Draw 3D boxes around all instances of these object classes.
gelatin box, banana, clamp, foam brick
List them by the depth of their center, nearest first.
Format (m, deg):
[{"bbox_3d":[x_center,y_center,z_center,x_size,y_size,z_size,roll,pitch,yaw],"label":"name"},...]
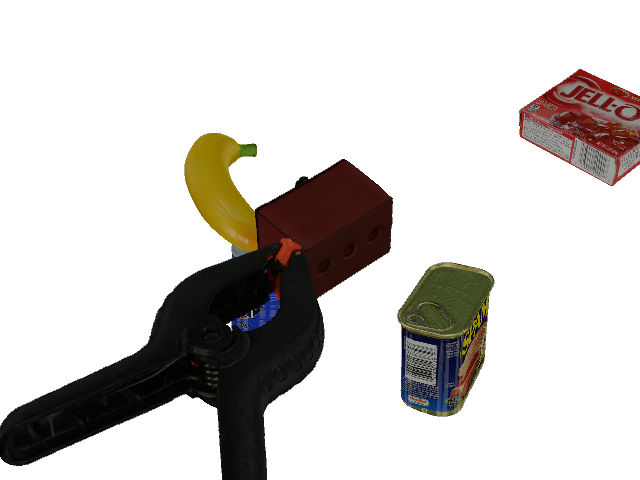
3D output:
[{"bbox_3d":[-0.041,0.062,0.469,0.120,0.039,0.171,28,48,21],"label":"clamp"},{"bbox_3d":[0.003,-0.006,0.699,0.078,0.053,0.051,-32,52,-27],"label":"foam brick"},{"bbox_3d":[0.204,-0.087,0.792,0.073,0.030,0.089,-34,51,-28],"label":"gelatin box"},{"bbox_3d":[-0.080,-0.049,0.901,0.069,0.037,0.198,4,30,-9],"label":"banana"}]

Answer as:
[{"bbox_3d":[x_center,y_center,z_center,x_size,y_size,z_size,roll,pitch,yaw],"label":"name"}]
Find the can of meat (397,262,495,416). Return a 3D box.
[{"bbox_3d":[0.101,0.080,0.867,0.057,0.084,0.102,12,33,21],"label":"can of meat"}]

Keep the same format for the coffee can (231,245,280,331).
[{"bbox_3d":[-0.077,0.074,1.523,0.103,0.140,0.103,2,22,-1],"label":"coffee can"}]

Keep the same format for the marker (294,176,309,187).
[{"bbox_3d":[-0.010,-0.011,1.100,0.020,0.121,0.020,-6,32,3],"label":"marker"}]
